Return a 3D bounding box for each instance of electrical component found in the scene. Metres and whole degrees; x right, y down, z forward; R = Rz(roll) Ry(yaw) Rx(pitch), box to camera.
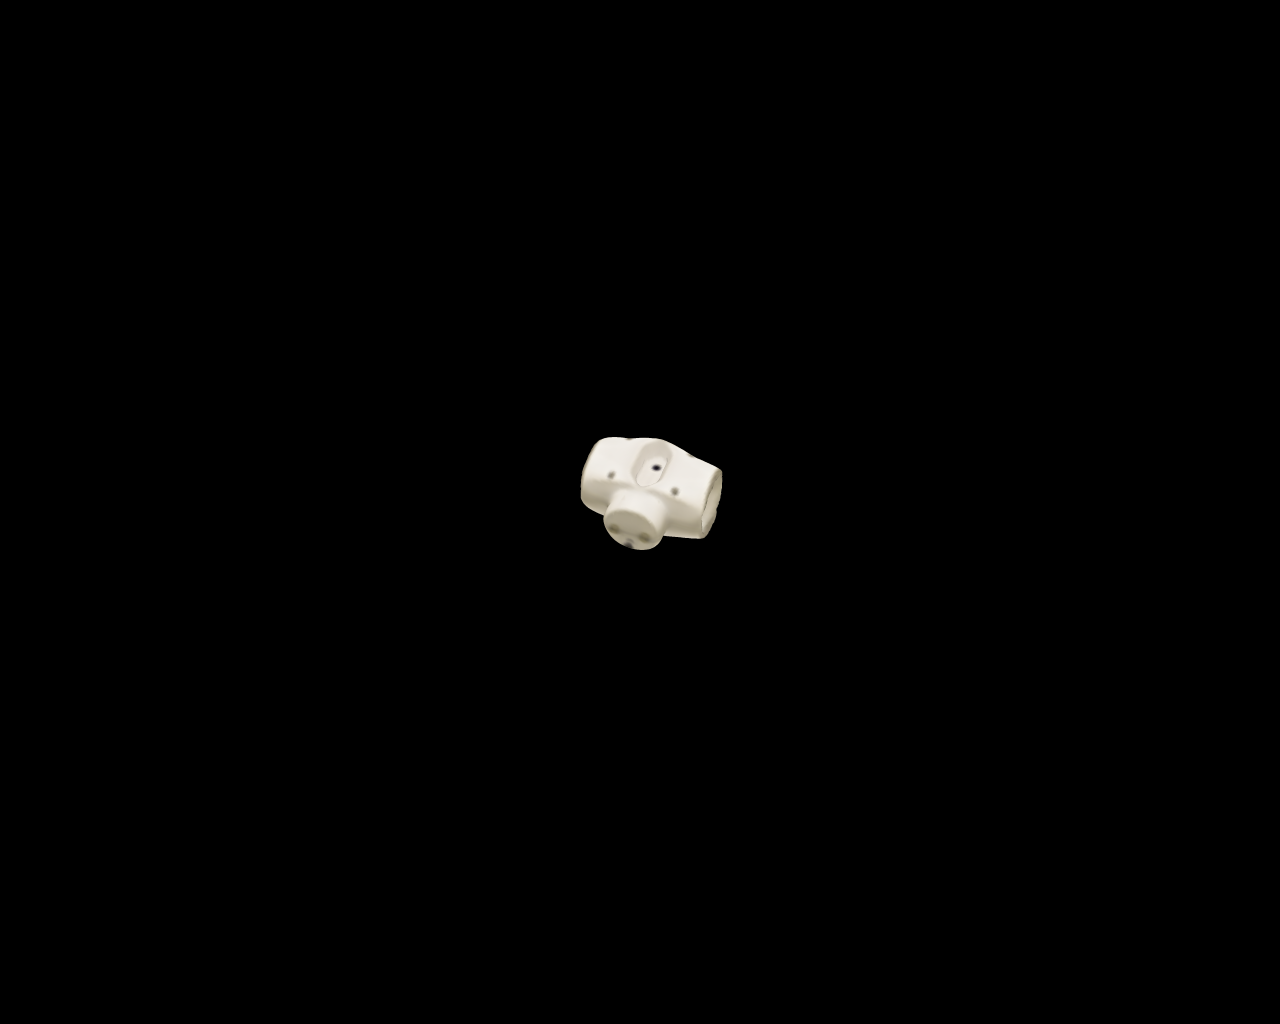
[{"bbox_3d":[0.001,-0.003,0.650,0.077,0.079,0.043,17,-39,14],"label":"electrical component"}]
